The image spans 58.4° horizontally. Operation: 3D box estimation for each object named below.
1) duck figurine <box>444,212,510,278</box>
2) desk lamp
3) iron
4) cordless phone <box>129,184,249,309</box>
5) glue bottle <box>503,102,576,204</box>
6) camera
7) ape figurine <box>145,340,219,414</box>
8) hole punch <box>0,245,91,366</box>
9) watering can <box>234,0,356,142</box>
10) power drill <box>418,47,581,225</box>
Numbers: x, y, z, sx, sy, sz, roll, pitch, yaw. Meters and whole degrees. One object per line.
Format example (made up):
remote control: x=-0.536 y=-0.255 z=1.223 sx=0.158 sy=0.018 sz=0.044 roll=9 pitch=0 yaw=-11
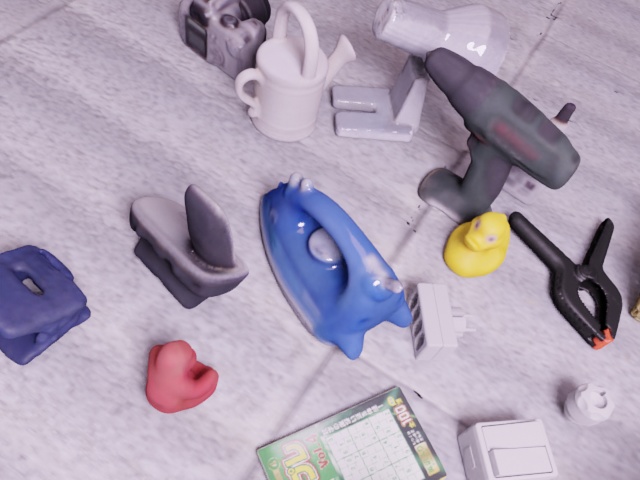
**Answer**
duck figurine: x=0.220 y=-0.005 z=0.760 sx=0.105 sy=0.086 sz=0.077 roll=-30 pitch=68 yaw=-27
desk lamp: x=0.136 y=-0.244 z=0.820 sx=0.203 sy=0.213 sz=0.118 roll=0 pitch=57 yaw=-12
iron: x=0.006 y=0.002 z=0.675 sx=0.119 sy=0.141 sz=0.258 roll=-27 pitch=67 yaw=-26
cordless phone: x=-0.145 y=-0.021 z=0.631 sx=0.147 sy=0.185 sz=0.094 roll=39 pitch=58 yaw=14
glue bottle: x=0.310 y=-0.126 z=0.805 sx=0.078 sy=0.173 sz=0.037 roll=40 pitch=58 yaw=15
camera: x=-0.129 y=-0.345 z=0.897 sx=0.143 sy=0.101 sz=0.137 roll=39 pitch=58 yaw=14
ape figurine: x=-0.146 y=0.133 z=0.587 sx=0.077 sy=0.092 sz=0.076 roll=43 pitch=59 yaw=16
hole punch: x=-0.311 y=0.056 z=0.602 sx=0.108 sy=0.091 sz=0.101 roll=40 pitch=58 yaw=14
watering can: x=-0.034 y=-0.241 z=0.793 sx=0.100 sy=0.194 sz=0.173 roll=38 pitch=58 yaw=14
power drill: x=0.209 y=-0.119 z=0.758 sx=0.229 sy=0.208 sz=0.076 roll=33 pitch=57 yaw=10
